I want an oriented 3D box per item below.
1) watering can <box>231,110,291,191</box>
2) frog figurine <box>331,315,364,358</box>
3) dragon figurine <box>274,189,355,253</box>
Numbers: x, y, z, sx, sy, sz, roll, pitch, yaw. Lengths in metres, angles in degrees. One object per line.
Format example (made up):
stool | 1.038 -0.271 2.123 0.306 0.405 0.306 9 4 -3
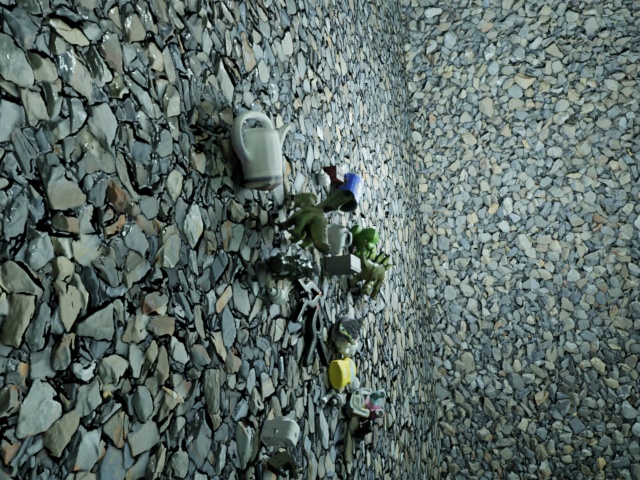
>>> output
watering can | -0.150 -0.253 1.475 0.350 0.104 0.224 -17 101 -67
frog figurine | 0.093 0.365 1.936 0.156 0.122 0.141 114 -17 -50
dragon figurine | 0.005 -0.079 1.564 0.245 0.413 0.120 -45 119 -13
